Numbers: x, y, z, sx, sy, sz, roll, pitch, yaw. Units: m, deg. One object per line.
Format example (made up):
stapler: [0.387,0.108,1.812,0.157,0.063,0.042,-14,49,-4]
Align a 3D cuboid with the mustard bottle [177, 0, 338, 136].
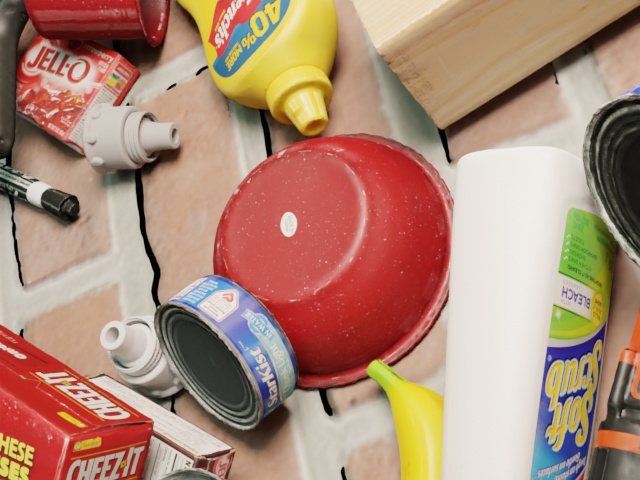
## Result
mustard bottle: [-0.038,-0.142,0.689,0.096,0.058,0.192,-42,56,27]

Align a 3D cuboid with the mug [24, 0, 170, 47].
mug: [-0.153,-0.191,0.736,0.081,0.093,0.117,0,78,6]

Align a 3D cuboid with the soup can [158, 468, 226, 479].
soup can: [-0.043,0.158,0.542,0.069,0.102,0.068,-11,65,23]

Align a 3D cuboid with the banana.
banana: [0.043,0.159,0.539,0.070,0.037,0.198,-8,64,45]

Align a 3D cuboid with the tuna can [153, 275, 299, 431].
tuna can: [-0.052,0.062,0.597,0.086,0.086,0.033,29,52,33]

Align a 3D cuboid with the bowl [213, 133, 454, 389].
bowl: [-0.004,0.001,0.616,0.162,0.055,0.162,-11,64,24]

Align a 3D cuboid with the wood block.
wood block: [0.122,-0.166,0.589,0.206,0.090,0.091,-32,51,15]

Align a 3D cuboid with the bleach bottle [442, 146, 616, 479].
bleach bottle: [0.098,0.088,0.512,0.068,0.102,0.251,-3,75,36]

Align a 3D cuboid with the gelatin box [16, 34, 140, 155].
gelatin box: [-0.184,-0.112,0.773,0.089,0.030,0.073,30,85,34]

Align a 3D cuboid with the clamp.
clamp: [-0.249,-0.157,0.790,0.165,0.036,0.210,2,76,47]

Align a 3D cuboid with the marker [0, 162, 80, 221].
marker: [-0.215,-0.039,0.765,0.121,0.020,0.020,22,81,33]

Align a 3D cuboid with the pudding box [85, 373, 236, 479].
pudding box: [-0.109,0.139,0.609,0.114,0.039,0.090,22,100,31]

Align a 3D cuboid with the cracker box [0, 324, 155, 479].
cracker box: [-0.191,0.166,0.597,0.164,0.072,0.214,24,103,33]

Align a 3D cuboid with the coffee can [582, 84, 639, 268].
coffee can: [0.203,-0.049,0.469,0.140,0.103,0.103,-31,54,-18]

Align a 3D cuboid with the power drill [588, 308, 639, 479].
power drill: [0.214,0.097,0.459,0.188,0.057,0.184,10,75,31]
